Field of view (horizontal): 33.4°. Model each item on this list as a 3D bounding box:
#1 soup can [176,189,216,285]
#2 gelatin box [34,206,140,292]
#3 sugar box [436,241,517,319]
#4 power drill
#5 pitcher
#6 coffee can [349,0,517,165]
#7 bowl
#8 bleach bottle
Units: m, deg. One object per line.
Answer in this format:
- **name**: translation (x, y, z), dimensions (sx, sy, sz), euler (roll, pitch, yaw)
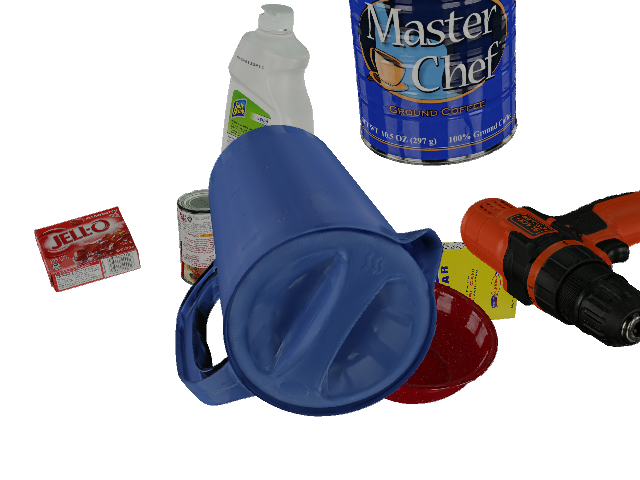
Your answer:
- **soup can**: translation (-0.141, -0.004, 1.309), dimensions (0.068, 0.102, 0.068), euler (0, 26, 0)
- **gelatin box**: translation (-0.233, 0.008, 1.063), dimensions (0.089, 0.030, 0.073), euler (-16, 43, -16)
- **sugar box**: translation (0.154, 0.050, 1.249), dimensions (0.175, 0.093, 0.048), euler (-4, 14, -33)
- **power drill**: translation (0.217, 0.004, 0.744), dimensions (0.187, 0.057, 0.185), euler (-12, 29, -21)
- **pitcher**: translation (-0.024, 0.011, 0.751), dimensions (0.149, 0.145, 0.243), euler (6, 23, -14)
- **coffee can**: translation (0.069, -0.132, 0.657), dimensions (0.103, 0.140, 0.103), euler (-5, 34, 3)
- **bowl**: translation (0.083, 0.103, 1.008), dimensions (0.162, 0.055, 0.162), euler (4, 36, -3)
- **bleach bottle**: translation (-0.044, -0.087, 0.979), dimensions (0.103, 0.251, 0.067), euler (23, 30, 31)
